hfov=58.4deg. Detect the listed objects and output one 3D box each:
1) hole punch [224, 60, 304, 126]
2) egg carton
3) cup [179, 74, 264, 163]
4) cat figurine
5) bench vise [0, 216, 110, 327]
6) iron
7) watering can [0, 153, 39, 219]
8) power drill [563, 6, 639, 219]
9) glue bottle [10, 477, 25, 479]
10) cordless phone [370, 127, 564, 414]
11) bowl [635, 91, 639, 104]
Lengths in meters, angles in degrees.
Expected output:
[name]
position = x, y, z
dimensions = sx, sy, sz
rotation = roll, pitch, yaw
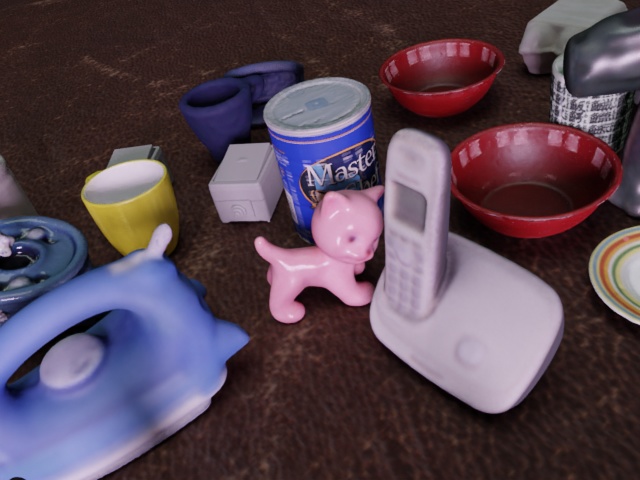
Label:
[hole punch]
position = -0.077, -0.225, 0.816
dimensions = 0.108, 0.091, 0.101
rotation = -8, 40, 6
[egg carton]
position = 0.346, -0.279, 0.780
dimensions = 0.107, 0.069, 0.150
rotation = 26, 53, 37
[cup]
position = -0.114, -0.154, 0.740
dimensions = 0.118, 0.095, 0.091
rotation = -36, 45, -25
[cat figurine]
position = 0.005, 0.002, 0.506
dimensions = 0.128, 0.118, 0.067
rotation = -15, 40, -2
[bench vise]
position = -0.307, 0.018, 0.493
dimensions = 0.208, 0.220, 0.121
rotation = -27, 42, -16
[iron]
position = -0.191, 0.097, 0.430
dimensions = 0.259, 0.142, 0.118
rotation = -33, 43, -22
[watering can]
position = -0.380, -0.050, 0.613
dimensions = 0.101, 0.194, 0.172
rotation = -25, 41, -14
[power drill]
position = 0.327, -0.121, 0.490
dimensions = 0.229, 0.209, 0.075
rotation = -2, 41, 13
[glue bottle]
position = -0.116, 0.169, 0.299
dimensions = 0.037, 0.173, 0.078
rotation = -11, 40, 4
[cordless phone]
position = 0.098, 0.020, 0.406
dimensions = 0.094, 0.185, 0.147
rotation = -37, 45, -26
[bowl]
position = 0.411, -0.190, 0.653
dimensions = 0.167, 0.075, 0.167
rotation = -8, 40, 7
